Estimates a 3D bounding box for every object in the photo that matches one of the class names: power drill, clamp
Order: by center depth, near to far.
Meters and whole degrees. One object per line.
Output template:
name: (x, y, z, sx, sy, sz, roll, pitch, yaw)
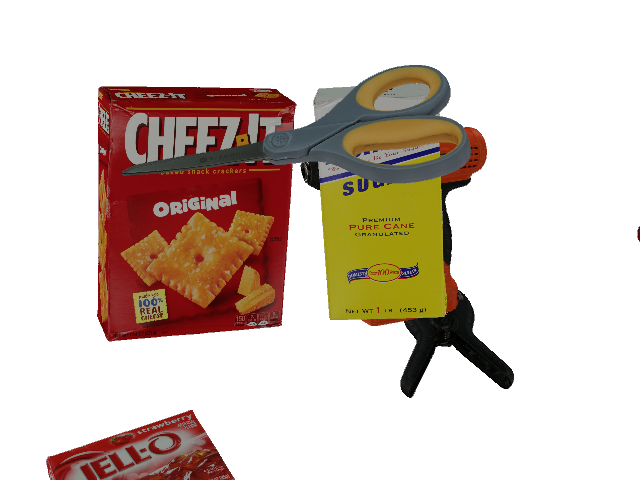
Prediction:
power drill: (0.070, -0.014, 1.026, 0.184, 0.188, 0.057, -8, 26, -17)
clamp: (0.145, 0.103, 1.168, 0.120, 0.171, 0.039, 6, -44, -5)

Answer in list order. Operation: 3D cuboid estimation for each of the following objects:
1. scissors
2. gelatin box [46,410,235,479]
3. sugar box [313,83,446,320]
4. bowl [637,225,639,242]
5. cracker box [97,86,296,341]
scissors: (-0.010, -0.068, 0.622, 0.202, 0.096, 0.016, 4, -40, 19)
gelatin box: (-0.098, 0.134, 0.585, 0.089, 0.030, 0.073, -15, 28, -20)
sugar box: (0.047, -0.028, 0.810, 0.093, 0.176, 0.048, -3, 22, 6)
bowl: (0.421, 0.022, 1.146, 0.162, 0.055, 0.162, -1, 25, 0)
cracker box: (-0.111, -0.024, 0.943, 0.164, 0.214, 0.072, -2, 19, -20)
